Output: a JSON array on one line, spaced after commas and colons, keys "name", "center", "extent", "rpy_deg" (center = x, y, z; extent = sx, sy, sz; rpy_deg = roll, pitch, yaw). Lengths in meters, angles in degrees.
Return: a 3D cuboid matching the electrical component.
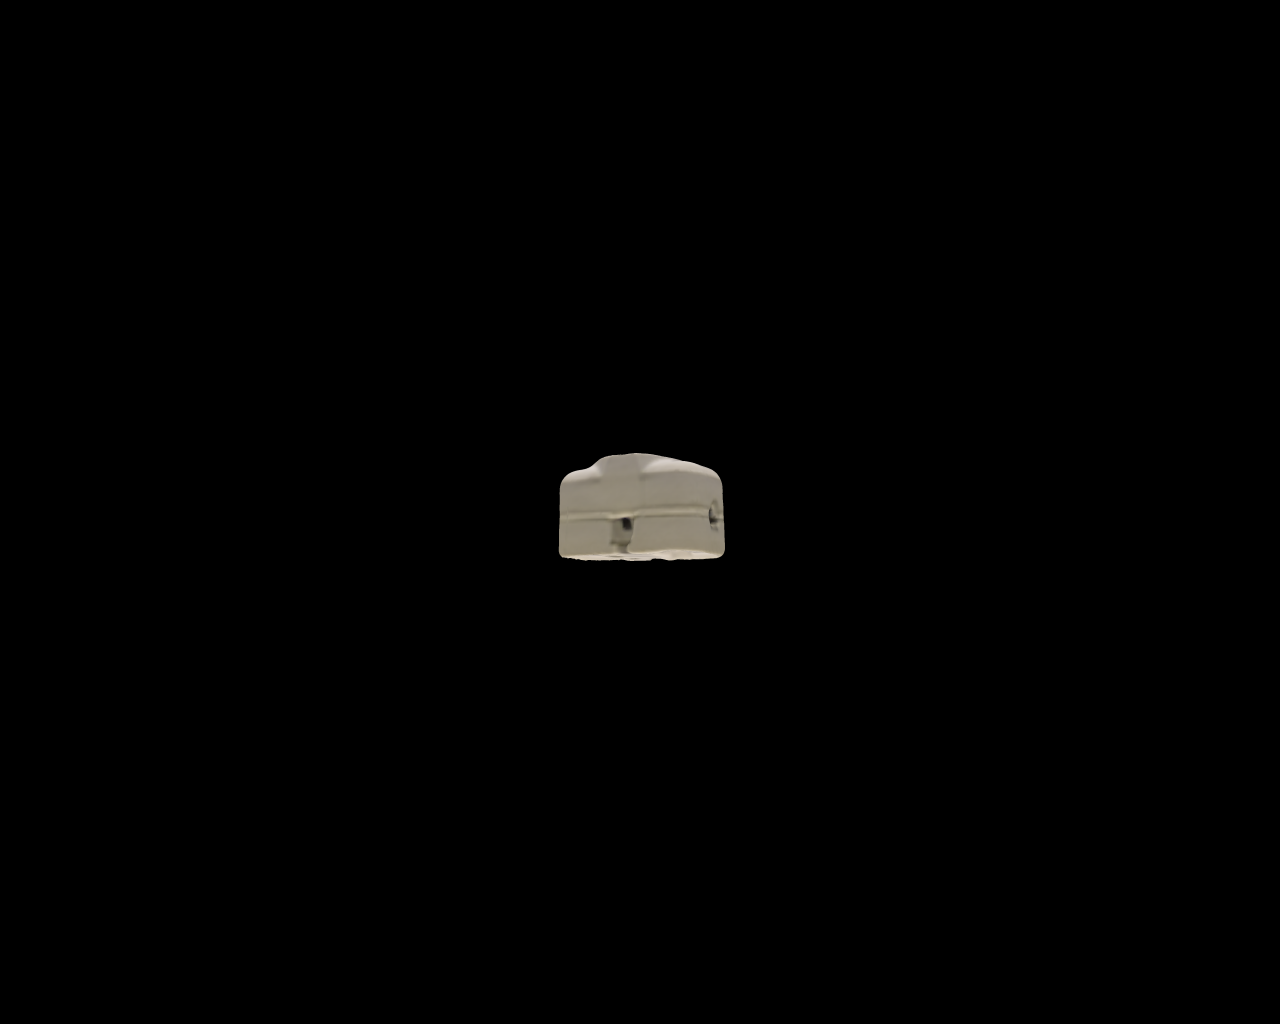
[{"name": "electrical component", "center": [0.001, -0.003, 0.650], "extent": [0.095, 0.059, 0.054], "rpy_deg": [-3, -7, 26]}]
